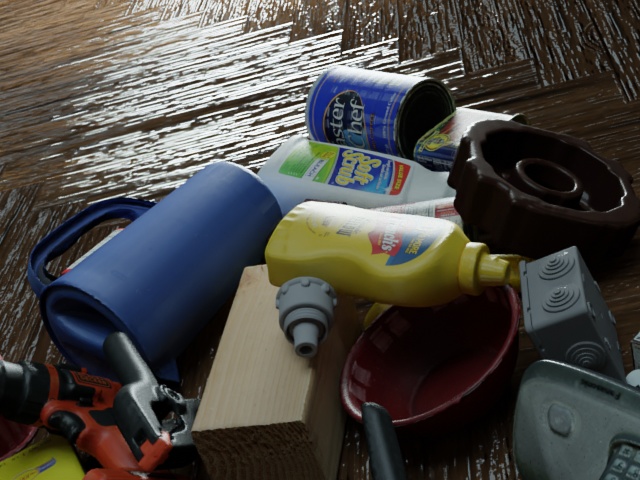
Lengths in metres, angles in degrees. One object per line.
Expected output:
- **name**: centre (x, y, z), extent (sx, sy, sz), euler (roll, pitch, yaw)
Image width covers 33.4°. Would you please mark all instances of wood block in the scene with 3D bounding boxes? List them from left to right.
- **wood block**: centre (-0.029, 0.112, 0.878), extent (0.091, 0.090, 0.206), euler (-9, 32, 15)

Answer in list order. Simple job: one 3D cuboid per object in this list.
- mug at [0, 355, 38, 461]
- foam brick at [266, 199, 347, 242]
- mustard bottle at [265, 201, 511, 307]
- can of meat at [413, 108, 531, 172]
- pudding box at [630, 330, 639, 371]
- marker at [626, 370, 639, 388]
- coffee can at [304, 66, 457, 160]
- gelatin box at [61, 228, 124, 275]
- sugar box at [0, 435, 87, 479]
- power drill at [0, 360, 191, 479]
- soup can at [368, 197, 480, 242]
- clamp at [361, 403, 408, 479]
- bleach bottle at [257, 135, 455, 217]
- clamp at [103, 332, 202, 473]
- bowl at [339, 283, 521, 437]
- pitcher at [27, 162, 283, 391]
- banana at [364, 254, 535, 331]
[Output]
- **mug**: centre (-0.328, 0.152, 0.986), extent (0.117, 0.081, 0.093), euler (-6, 34, 21)
- **foam brick**: centre (-0.007, 0.001, 1.070), extent (0.051, 0.053, 0.078), euler (8, 42, 36)
- **mustard bottle**: centre (0.059, 0.014, 0.855), extent (0.192, 0.058, 0.096), euler (9, 31, 27)
- **can of meat**: centre (0.160, -0.095, 1.125), extent (0.102, 0.057, 0.084), euler (-37, 33, -27)
- **pudding box**: centre (0.304, 0.077, 0.799), extent (0.114, 0.039, 0.089), euler (15, 45, 45)
- **marker**: centre (0.247, 0.136, 0.757), extent (0.020, 0.020, 0.121), euler (-18, 32, 3)
- **coffee can**: centre (0.067, -0.137, 1.195), extent (0.141, 0.103, 0.102), euler (16, 46, 44)
- **gelatin box**: centre (-0.228, 0.021, 1.168), extent (0.089, 0.030, 0.073), euler (-42, 21, -33)
- **sugar box**: centre (-0.214, 0.230, 0.839), extent (0.093, 0.048, 0.176), euler (-28, 31, -14)
- **power drill**: centre (-0.187, 0.158, 0.839), extent (0.188, 0.184, 0.057), euler (41, 107, 48)
- **soup can**: centre (0.094, -0.003, 1.007), extent (0.102, 0.068, 0.068), euler (-8, 33, 17)
- **clamp**: centre (0.041, 0.223, 0.702), extent (0.164, 0.036, 0.210), euler (-47, 46, -3)
- **bleach bottle**: centre (0.059, -0.054, 1.113), extent (0.251, 0.068, 0.102), euler (9, 41, 34)
- **clamp**: centre (-0.134, 0.128, 0.846), extent (0.039, 0.120, 0.171), euler (-57, 4, 6)
- **bowl**: centre (0.096, 0.100, 0.839), extent (0.162, 0.055, 0.162), euler (-29, 27, 16)
- **pitcher**: centre (-0.151, 0.022, 1.031), extent (0.145, 0.149, 0.242), euler (0, 35, 40)
- **banana**: centre (0.119, 0.049, 0.948), extent (0.198, 0.037, 0.070), euler (-22, 47, -2)
